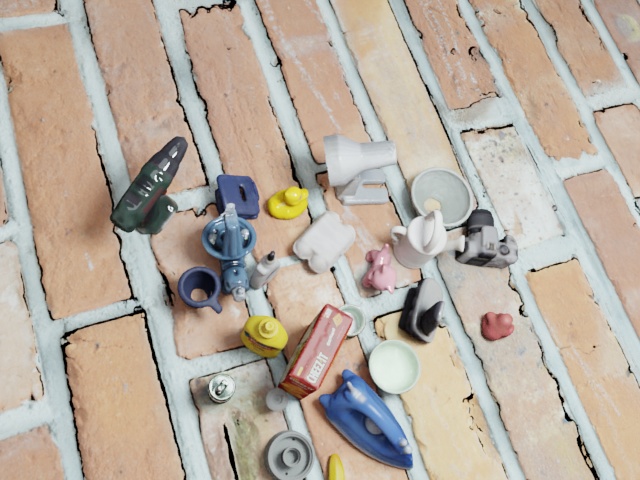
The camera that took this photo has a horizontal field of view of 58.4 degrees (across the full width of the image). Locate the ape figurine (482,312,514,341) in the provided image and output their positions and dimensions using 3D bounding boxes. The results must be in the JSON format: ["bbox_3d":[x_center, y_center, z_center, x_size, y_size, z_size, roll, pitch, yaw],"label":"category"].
[{"bbox_3d":[0.436,0.203,1.384,0.076,0.092,0.078,-37,81,-21],"label":"ape figurine"}]

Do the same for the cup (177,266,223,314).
[{"bbox_3d":[-0.256,0.123,1.262,0.092,0.095,0.117,-40,83,-22],"label":"cup"}]

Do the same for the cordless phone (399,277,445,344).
[{"bbox_3d":[0.260,0.151,1.315,0.094,0.185,0.147,18,68,-5],"label":"cordless phone"}]

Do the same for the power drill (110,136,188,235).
[{"bbox_3d":[-0.365,-0.101,1.259,0.075,0.208,0.230,32,67,1],"label":"power drill"}]

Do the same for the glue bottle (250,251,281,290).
[{"bbox_3d":[-0.117,0.058,1.274,0.037,0.173,0.078,41,67,5],"label":"glue bottle"}]

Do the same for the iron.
[{"bbox_3d":[0.125,0.393,1.220,0.258,0.141,0.119,44,68,6],"label":"iron"}]

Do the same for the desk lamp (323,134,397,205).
[{"bbox_3d":[0.090,-0.173,1.381,0.203,0.213,0.118,-3,71,-13],"label":"desk lamp"}]

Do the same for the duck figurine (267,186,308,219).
[{"bbox_3d":[-0.075,-0.098,1.387,0.105,0.086,0.077,-15,74,-17],"label":"duck figurine"}]

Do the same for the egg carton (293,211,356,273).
[{"bbox_3d":[0.013,0.005,1.377,0.107,0.069,0.150,40,67,4],"label":"egg carton"}]

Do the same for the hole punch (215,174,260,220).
[{"bbox_3d":[-0.194,-0.104,1.360,0.101,0.091,0.108,-12,73,-16],"label":"hole punch"}]

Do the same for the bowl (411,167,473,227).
[{"bbox_3d":[0.304,-0.100,1.476,0.167,0.074,0.167,4,69,-11],"label":"bowl"}]

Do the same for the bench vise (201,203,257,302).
[{"bbox_3d":[-0.180,0.019,1.249,0.122,0.219,0.207,-26,77,-19],"label":"bench vise"}]

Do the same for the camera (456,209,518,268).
[{"bbox_3d":[0.428,-0.008,1.455,0.143,0.100,0.137,8,69,-9],"label":"camera"}]

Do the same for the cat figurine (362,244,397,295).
[{"bbox_3d":[0.148,0.071,1.356,0.067,0.117,0.128,11,68,-8],"label":"cat figurine"}]

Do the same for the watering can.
[{"bbox_3d":[0.258,-0.007,1.367,0.173,0.194,0.101,-7,72,-14],"label":"watering can"}]
